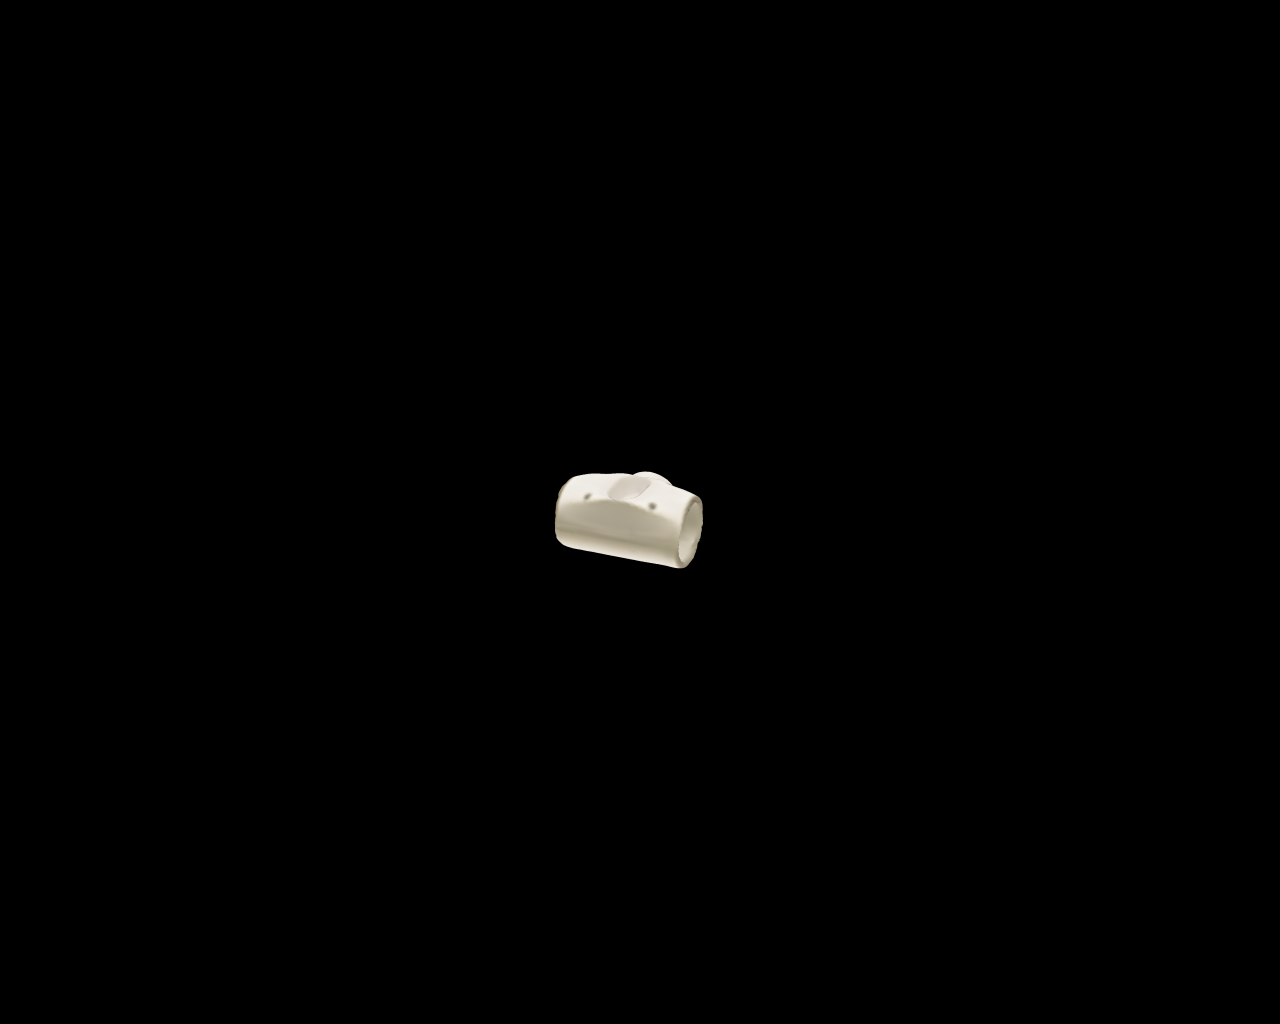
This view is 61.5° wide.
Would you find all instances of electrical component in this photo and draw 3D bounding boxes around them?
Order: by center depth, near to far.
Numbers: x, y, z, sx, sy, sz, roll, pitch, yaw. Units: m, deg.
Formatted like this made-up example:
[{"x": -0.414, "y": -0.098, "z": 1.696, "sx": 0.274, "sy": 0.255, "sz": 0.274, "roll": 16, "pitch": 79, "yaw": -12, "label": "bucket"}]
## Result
[{"x": 0.001, "y": -0.003, "z": 0.650, "sx": 0.077, "sy": 0.043, "sz": 0.079, "roll": 10, "pitch": 28, "yaw": 20, "label": "electrical component"}]
